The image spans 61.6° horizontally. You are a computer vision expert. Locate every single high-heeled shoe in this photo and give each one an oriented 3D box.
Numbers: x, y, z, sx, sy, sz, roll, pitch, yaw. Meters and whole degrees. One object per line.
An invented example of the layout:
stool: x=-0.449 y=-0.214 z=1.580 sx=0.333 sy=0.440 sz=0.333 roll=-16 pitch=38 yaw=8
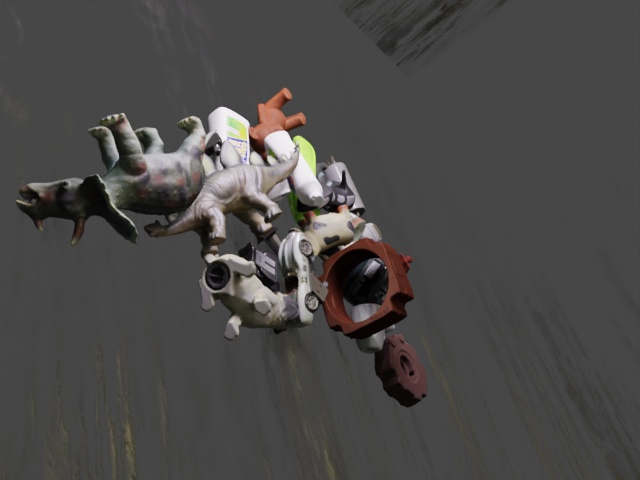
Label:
high-heeled shoe: x=0.013 y=-0.085 z=1.377 sx=0.249 sy=0.086 sz=0.145 roll=-38 pitch=139 yaw=-43

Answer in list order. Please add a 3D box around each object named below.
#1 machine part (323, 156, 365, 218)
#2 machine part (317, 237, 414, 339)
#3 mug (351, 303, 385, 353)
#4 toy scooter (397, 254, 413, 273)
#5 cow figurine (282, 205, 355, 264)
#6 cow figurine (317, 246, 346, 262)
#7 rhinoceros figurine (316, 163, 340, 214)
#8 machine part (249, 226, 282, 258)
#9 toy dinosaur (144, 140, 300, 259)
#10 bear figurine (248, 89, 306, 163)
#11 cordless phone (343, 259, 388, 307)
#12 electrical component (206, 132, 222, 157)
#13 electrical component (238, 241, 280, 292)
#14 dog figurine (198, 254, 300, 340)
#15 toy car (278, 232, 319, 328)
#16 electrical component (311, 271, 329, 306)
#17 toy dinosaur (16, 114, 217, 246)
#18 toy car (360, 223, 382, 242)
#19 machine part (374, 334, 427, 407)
machine part: x=0.072 y=-0.146 z=1.625 sx=0.079 sy=0.079 sz=0.243 roll=11 pitch=52 yaw=-56
machine part: x=0.102 y=0.113 z=1.243 sx=0.087 sy=0.201 sz=0.201 roll=27 pitch=38 yaw=-51
mug: x=0.123 y=0.222 z=1.307 sx=0.109 sy=0.081 sz=0.107 roll=41 pitch=40 yaw=-47
toy scooter: x=0.186 y=0.090 z=1.489 sx=0.075 sy=0.135 sz=0.184 roll=61 pitch=28 yaw=6
cow figurine: x=-0.003 y=-0.004 z=1.283 sx=0.195 sy=0.085 sz=0.127 roll=-13 pitch=68 yaw=-30
cow figurine: x=0.052 y=0.044 z=1.384 sx=0.167 sy=0.068 sz=0.098 roll=43 pitch=37 yaw=-19
rhinoceros figurine: x=0.021 y=-0.132 z=1.526 sx=0.190 sy=0.073 sz=0.112 roll=54 pitch=25 yaw=-4
machine part: x=-0.099 y=0.014 z=1.197 sx=0.139 sy=0.039 sz=0.084 roll=54 pitch=21 yaw=-2
toy dinosaur: x=-0.164 y=-0.101 z=1.079 sx=0.471 sy=0.105 sz=0.198 roll=-27 pitch=81 yaw=-48
bear figurine: x=-0.120 y=-0.299 z=1.416 sx=0.120 sy=0.132 sz=0.196 roll=56 pitch=17 yaw=-26
cordless phone: x=0.151 y=0.127 z=1.385 sx=0.089 sy=0.146 sz=0.184 roll=33 pitch=-3 yaw=43
electrical component: x=-0.242 y=-0.202 z=1.167 sx=0.021 sy=0.063 sz=0.094 roll=59 pitch=4 yaw=-44
electrical component: x=-0.115 y=0.066 z=1.100 sx=0.119 sy=0.048 sz=0.075 roll=39 pitch=31 yaw=-29
dog figurine: x=-0.128 y=0.099 z=1.007 sx=0.172 sy=0.121 sz=0.190 roll=66 pitch=13 yaw=11
toy car: x=-0.049 y=0.081 z=1.120 sx=0.056 sy=0.073 sz=0.201 roll=4 pitch=72 yaw=-37
electrical component: x=-0.024 y=0.110 z=1.206 sx=0.078 sy=0.045 sz=0.102 roll=45 pitch=27 yaw=-16
toy dinosaur: x=-0.268 y=-0.101 z=0.883 sx=0.405 sy=0.131 sz=0.192 roll=-20 pitch=100 yaw=-57
toy car: x=0.125 y=0.001 z=1.523 sx=0.109 sy=0.103 sz=0.161 roll=61 pitch=28 yaw=6
machine part: x=0.204 y=0.324 z=1.344 sx=0.179 sy=0.056 sz=0.179 roll=40 pitch=32 yaw=-32
